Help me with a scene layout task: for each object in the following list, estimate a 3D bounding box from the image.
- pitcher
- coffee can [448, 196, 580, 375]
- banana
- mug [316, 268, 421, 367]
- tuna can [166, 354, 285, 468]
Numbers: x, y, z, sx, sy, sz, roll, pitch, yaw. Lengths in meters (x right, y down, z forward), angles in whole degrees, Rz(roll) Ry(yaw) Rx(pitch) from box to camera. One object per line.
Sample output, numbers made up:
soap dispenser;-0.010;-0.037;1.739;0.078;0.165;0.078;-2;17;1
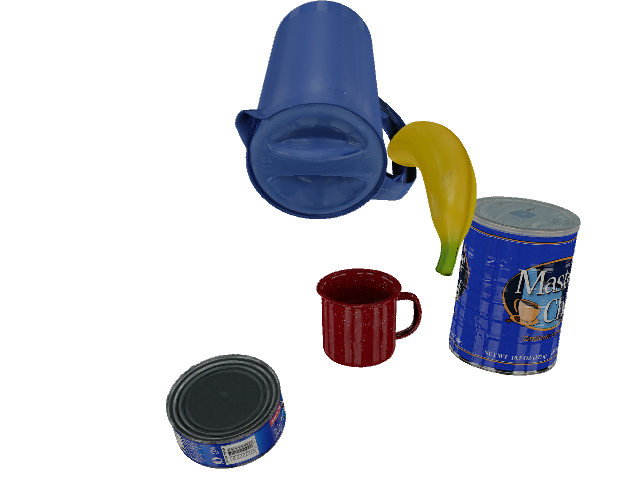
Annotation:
pitcher;0.009;-0.139;1.086;0.145;0.149;0.242;-14;37;14
coffee can;0.179;0.040;0.993;0.103;0.140;0.103;5;18;-2
banana;0.082;-0.053;0.804;0.037;0.070;0.198;26;24;-19
mug;0.055;0.086;1.184;0.117;0.081;0.093;-5;24;-8
tuna can;-0.069;0.127;0.793;0.086;0.034;0.086;-6;39;5
